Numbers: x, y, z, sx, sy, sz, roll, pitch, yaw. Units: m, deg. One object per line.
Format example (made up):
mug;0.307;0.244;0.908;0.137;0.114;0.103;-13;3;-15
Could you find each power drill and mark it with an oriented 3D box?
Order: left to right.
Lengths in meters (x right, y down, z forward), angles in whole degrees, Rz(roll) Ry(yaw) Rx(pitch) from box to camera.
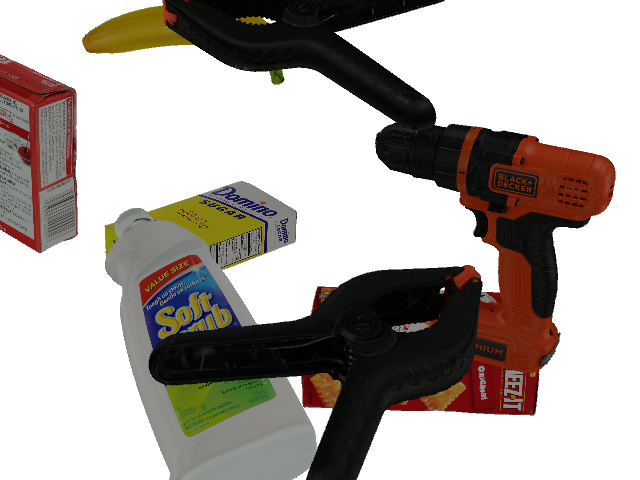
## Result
power drill;0.126;0.002;0.835;0.185;0.188;0.057;14;32;23

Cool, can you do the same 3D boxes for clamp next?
clamp;-0.008;-0.142;0.743;0.210;0.164;0.036;4;-43;0
clamp;0.020;0.060;0.495;0.171;0.039;0.120;-20;48;-27

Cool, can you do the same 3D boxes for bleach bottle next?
bleach bottle;-0.099;0.068;0.754;0.102;0.068;0.251;-21;49;-17

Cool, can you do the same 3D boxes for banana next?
banana;-0.116;-0.185;0.957;0.198;0.037;0.069;11;46;17

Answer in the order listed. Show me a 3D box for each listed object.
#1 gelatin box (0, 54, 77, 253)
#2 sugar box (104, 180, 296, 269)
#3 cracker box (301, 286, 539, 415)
gelatin box;-0.161;-0.048;0.557;0.073;0.089;0.030;26;36;29
sugar box;-0.119;-0.007;1.082;0.175;0.048;0.093;-24;40;-36
cracker box;0.094;0.105;1.036;0.214;0.072;0.164;2;17;4
